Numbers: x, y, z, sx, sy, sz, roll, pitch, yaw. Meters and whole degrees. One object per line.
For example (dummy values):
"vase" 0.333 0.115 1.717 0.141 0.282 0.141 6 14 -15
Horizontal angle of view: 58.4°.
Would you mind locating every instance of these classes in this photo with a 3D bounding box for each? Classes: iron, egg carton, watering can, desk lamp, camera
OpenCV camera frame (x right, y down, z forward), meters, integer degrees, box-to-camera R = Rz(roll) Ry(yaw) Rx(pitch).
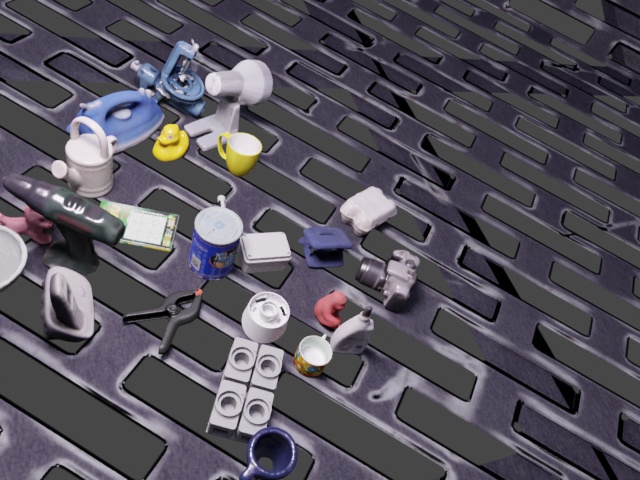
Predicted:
"iron" -0.494 -0.320 1.435 0.118 0.141 0.259 42 51 15
"egg carton" 0.128 -0.078 1.519 0.151 0.069 0.107 -31 68 -36
"watering can" -0.519 -0.188 1.283 0.101 0.194 0.173 16 49 -7
"desk lamp" -0.239 -0.366 1.518 0.204 0.213 0.117 -32 68 -37
"camera" 0.163 0.077 1.386 0.137 0.100 0.143 24 48 -1

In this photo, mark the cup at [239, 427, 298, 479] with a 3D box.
"cup" -0.103 0.404 1.027 0.091 0.095 0.118 44 51 16

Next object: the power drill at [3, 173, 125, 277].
"power drill" -0.508 -0.022 1.145 0.230 0.208 0.075 18 49 -5

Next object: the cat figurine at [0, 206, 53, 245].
"cat figurine" -0.602 -0.047 1.190 0.128 0.117 0.067 -10 57 -27

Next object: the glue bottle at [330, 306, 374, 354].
"glue bottle" 0.080 0.188 1.217 0.078 0.173 0.037 8 50 -14

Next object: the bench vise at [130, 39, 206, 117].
"bench vise" -0.397 -0.437 1.513 0.208 0.219 0.121 7 51 -15

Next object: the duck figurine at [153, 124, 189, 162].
"duck figurine" -0.379 -0.260 1.466 0.077 0.086 0.105 37 49 11

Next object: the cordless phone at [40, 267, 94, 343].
"cordless phone" -0.477 0.096 1.076 0.094 0.185 0.147 -5 55 -23

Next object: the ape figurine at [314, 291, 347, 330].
"ape figurine" 0.031 0.149 1.285 0.076 0.092 0.078 33 49 8

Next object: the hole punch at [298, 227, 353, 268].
"hole punch" 0.013 0.005 1.395 0.109 0.091 0.101 -1 53 -21

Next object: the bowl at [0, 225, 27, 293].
"bowl" -0.660 0.052 1.117 0.168 0.074 0.167 10 50 -12
